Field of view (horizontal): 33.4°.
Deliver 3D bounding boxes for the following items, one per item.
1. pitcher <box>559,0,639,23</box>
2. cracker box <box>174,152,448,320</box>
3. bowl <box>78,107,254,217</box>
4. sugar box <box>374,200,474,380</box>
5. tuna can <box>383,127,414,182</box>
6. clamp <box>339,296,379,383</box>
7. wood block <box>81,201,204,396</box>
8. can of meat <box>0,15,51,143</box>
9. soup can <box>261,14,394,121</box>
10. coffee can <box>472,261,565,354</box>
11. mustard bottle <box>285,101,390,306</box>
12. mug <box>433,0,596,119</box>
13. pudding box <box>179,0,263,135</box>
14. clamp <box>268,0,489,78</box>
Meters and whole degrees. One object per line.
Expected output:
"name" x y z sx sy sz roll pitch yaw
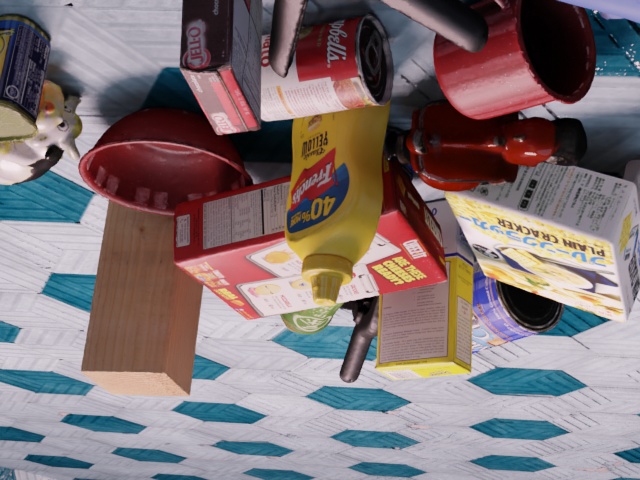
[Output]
"pitcher" 0.095 -0.204 0.544 0.242 0.149 0.145 11 -166 -8
"cracker box" -0.007 0.001 0.999 0.214 0.072 0.164 -13 152 17
"bowl" -0.138 -0.077 0.985 0.162 0.055 0.162 4 158 1
"sugar box" 0.108 0.050 1.090 0.093 0.176 0.048 -9 152 33
"tuna can" 0.045 -0.073 0.987 0.086 0.033 0.086 6 158 2
"clamp" 0.056 0.086 1.328 0.039 0.120 0.172 6 138 -23
"wood block" -0.176 0.050 1.108 0.090 0.206 0.091 0 158 12
"can of meat" -0.269 -0.126 0.851 0.102 0.084 0.057 -4 157 21
"soup can" -0.003 -0.129 0.813 0.102 0.068 0.068 -5 156 25
"coffee can" 0.195 0.072 1.226 0.102 0.103 0.141 17 155 -28
"mustard bottle" 0.011 -0.039 0.867 0.058 0.191 0.096 21 153 -36
"mug" 0.127 -0.139 0.746 0.082 0.093 0.117 -12 138 46
"pudding box" -0.066 -0.142 0.733 0.039 0.113 0.090 -2 157 9
"clamp" 0.010 -0.181 0.670 0.165 0.036 0.210 1 146 24
